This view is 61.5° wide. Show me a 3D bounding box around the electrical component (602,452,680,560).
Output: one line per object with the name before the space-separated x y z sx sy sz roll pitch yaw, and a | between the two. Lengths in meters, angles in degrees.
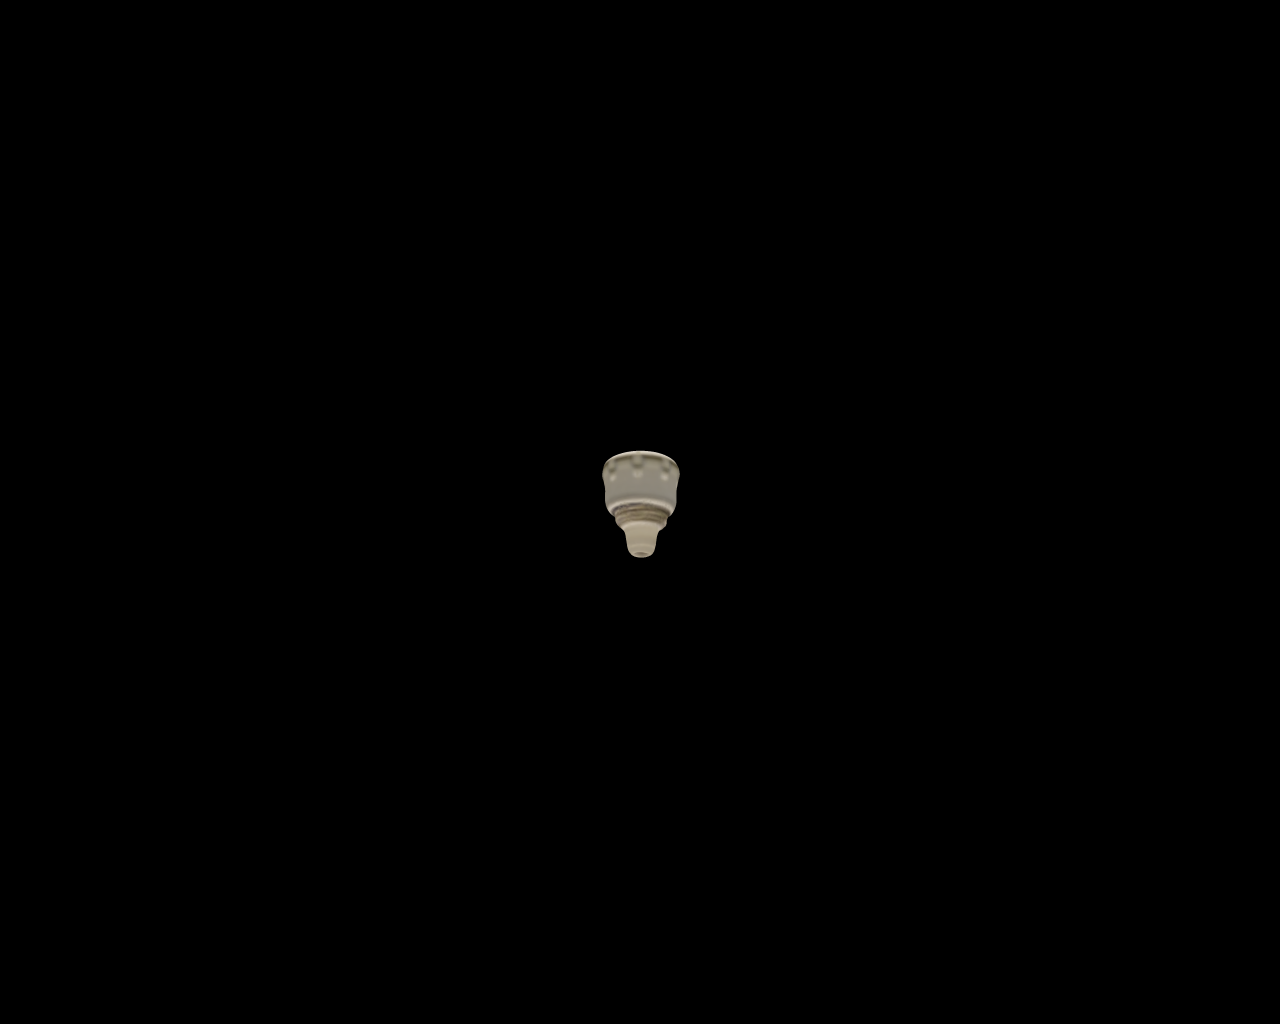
electrical component | 0.001 -0.003 0.650 0.048 0.062 0.048 0 -19 0
